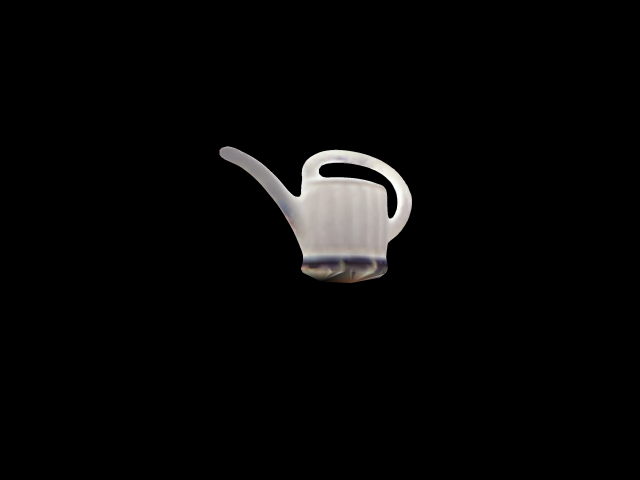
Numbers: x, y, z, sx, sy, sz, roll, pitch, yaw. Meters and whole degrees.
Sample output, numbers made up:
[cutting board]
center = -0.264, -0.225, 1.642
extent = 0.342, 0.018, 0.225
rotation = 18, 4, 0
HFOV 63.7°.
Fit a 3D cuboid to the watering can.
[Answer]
[watering can]
center = 0.003, -0.043, 0.850
extent = 0.348, 0.226, 0.103
rotation = 3, -9, -23
